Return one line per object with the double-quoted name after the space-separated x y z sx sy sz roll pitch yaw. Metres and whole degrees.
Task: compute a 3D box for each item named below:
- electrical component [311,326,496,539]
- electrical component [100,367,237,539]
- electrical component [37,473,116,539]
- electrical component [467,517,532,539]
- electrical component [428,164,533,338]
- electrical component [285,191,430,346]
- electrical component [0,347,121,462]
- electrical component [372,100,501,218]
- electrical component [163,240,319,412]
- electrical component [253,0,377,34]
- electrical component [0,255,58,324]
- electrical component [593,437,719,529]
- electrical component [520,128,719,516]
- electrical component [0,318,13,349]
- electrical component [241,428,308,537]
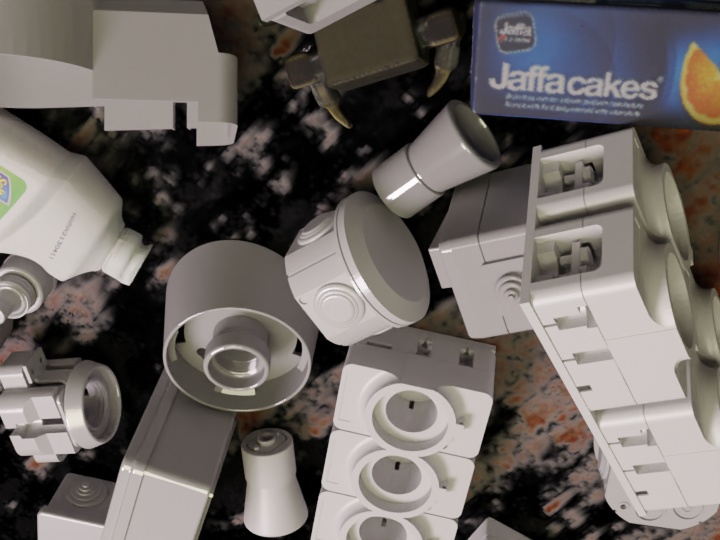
0.026 0.116 0.682 0.089 0.061 0.150 12 120 3 "electrical component"
-0.121 0.135 0.691 0.056 0.108 0.108 19 121 -4 "electrical component"
-0.179 0.198 0.771 0.100 0.048 0.099 11 120 4 "electrical component"
0.087 0.220 0.722 0.047 0.076 0.065 30 120 -7 "electrical component"
0.077 -0.008 0.583 0.061 0.096 0.061 -12 117 19 "electrical component"
0.000 0.000 0.612 0.051 0.080 0.080 -27 112 28 "electrical component"
-0.195 0.089 0.708 0.057 0.058 0.078 -5 118 15 "electrical component"
0.039 -0.058 0.595 0.065 0.044 0.044 -34 109 30 "electrical component"
-0.075 0.038 0.668 0.099 0.064 0.099 0 130 0 "electrical component"
0.013 -0.184 0.500 0.150 0.062 0.089 -23 87 18 "electrical component"
-0.212 0.013 0.664 0.035 0.061 0.035 4 120 7 "electrical component"
0.185 0.115 0.661 0.080 0.051 0.080 4 120 7 "electrical component"
0.147 0.031 0.555 0.060 0.105 0.186 -12 133 26 "electrical component"
-0.258 0.040 0.696 0.055 0.047 0.055 4 120 7 "electrical component"
-0.060 0.140 0.723 0.044 0.044 0.065 0 114 10 "electrical component"
